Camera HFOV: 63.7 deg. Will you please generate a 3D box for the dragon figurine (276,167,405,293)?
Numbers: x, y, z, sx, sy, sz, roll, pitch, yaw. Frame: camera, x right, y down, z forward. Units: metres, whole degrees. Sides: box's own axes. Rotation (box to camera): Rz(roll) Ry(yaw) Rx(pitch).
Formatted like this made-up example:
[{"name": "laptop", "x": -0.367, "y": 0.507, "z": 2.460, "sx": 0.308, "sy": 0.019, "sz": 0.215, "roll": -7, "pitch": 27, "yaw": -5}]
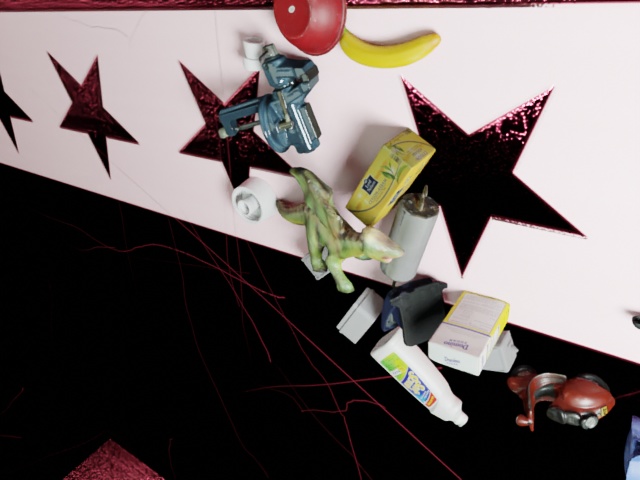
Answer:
[{"name": "dragon figurine", "x": 0.003, "y": -0.051, "z": 1.008, "sx": 0.416, "sy": 0.123, "sz": 0.237, "roll": 36, "pitch": 153, "yaw": 37}]
